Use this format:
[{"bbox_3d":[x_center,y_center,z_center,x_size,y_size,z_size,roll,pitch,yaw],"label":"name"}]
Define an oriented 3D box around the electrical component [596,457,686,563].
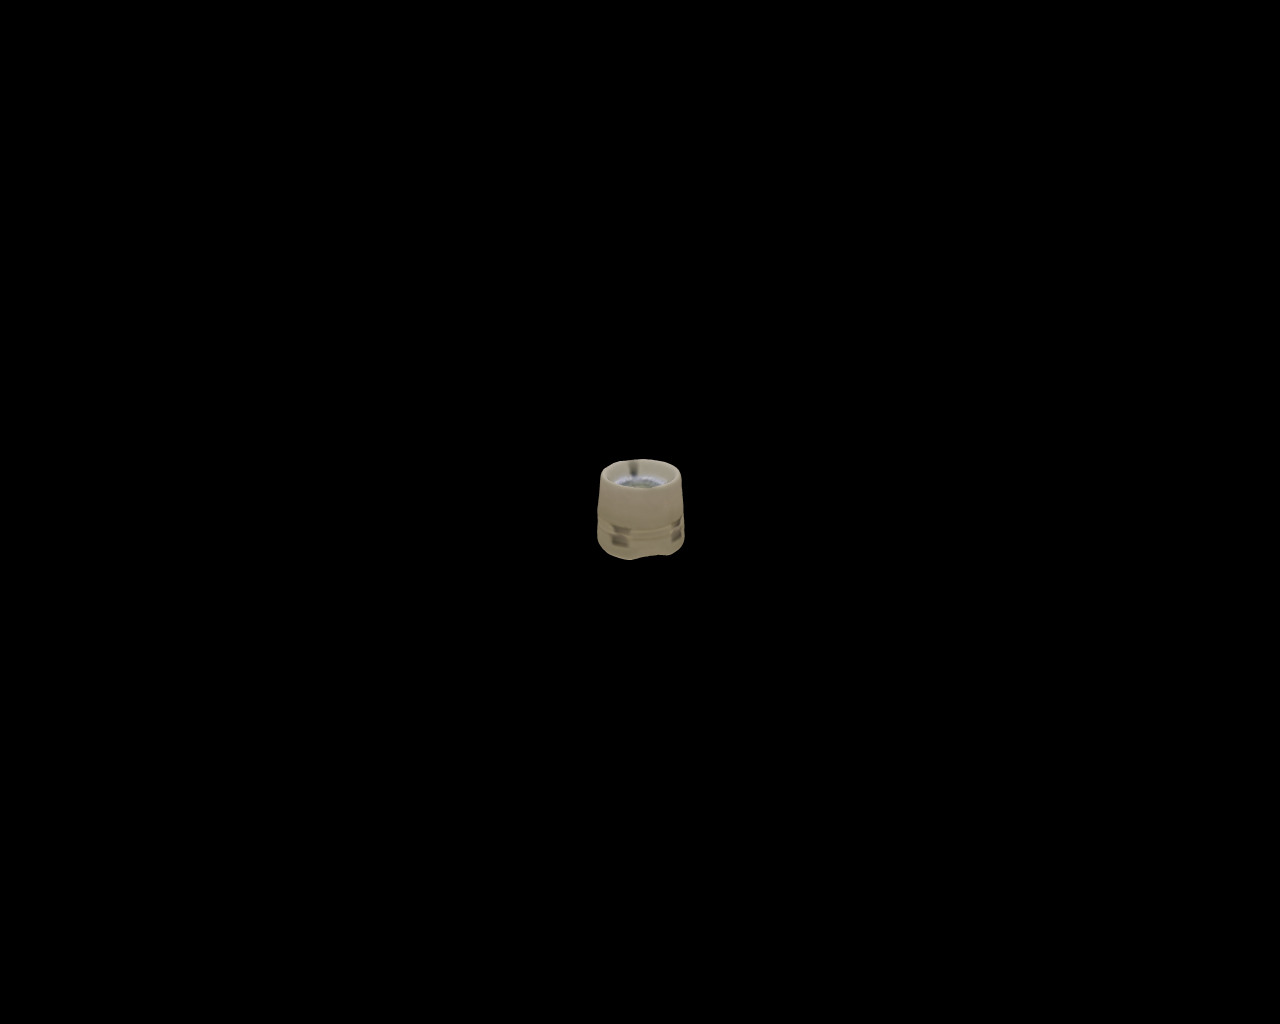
[{"bbox_3d":[0.001,-0.003,0.650,0.055,0.047,0.055,0,25,0],"label":"electrical component"}]
